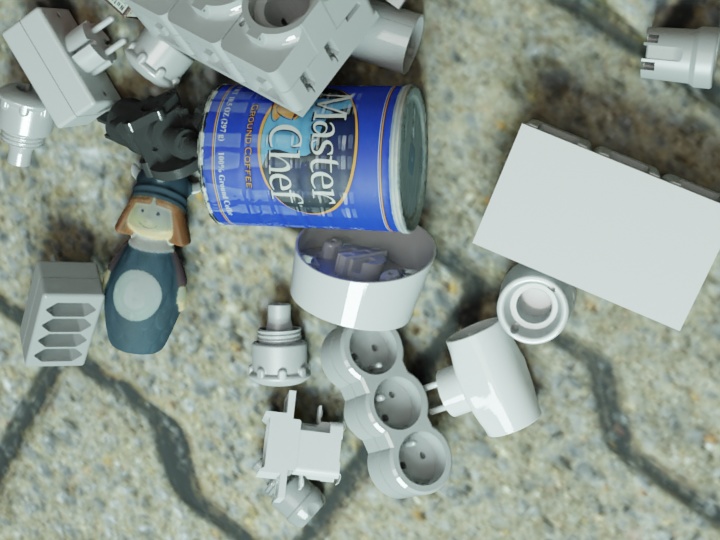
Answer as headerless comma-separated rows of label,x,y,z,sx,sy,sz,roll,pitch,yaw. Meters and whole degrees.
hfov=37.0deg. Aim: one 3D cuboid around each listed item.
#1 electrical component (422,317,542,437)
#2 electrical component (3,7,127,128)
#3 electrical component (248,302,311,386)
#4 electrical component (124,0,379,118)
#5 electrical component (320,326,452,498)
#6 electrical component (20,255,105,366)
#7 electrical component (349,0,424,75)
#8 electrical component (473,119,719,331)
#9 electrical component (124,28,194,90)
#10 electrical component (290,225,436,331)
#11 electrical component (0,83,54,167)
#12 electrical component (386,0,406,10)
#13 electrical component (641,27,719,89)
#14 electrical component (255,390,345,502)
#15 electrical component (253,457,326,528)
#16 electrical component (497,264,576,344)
electrical component,0.083,0.084,0.793,0.079,0.044,0.077,-22,95,21
electrical component,-0.211,-0.163,0.813,0.076,0.047,0.083,-29,93,18
electrical component,-0.062,0.056,0.824,0.048,0.048,0.062,1,95,14
electrical component,-0.078,-0.181,0.722,0.150,0.061,0.089,31,80,27
electrical component,0.012,0.106,0.810,0.074,0.052,0.138,-31,82,60
electrical component,-0.240,0.022,0.854,0.083,0.047,0.075,-63,38,38
electrical component,0.000,-0.171,0.761,0.081,0.043,0.043,20,105,10
electrical component,0.166,-0.034,0.738,0.150,0.062,0.089,24,106,8
electrical component,-0.140,-0.168,0.797,0.048,0.048,0.062,41,99,3
electrical component,0.000,0.000,0.771,0.099,0.099,0.064,18,111,10
electrical component,-0.262,-0.112,0.840,0.048,0.048,0.062,21,113,9
electrical component,0.036,-0.222,0.731,0.042,0.064,0.081,38,107,5
electrical component,0.213,-0.143,0.717,0.046,0.040,0.040,9,104,19
electrical component,-0.045,0.137,0.824,0.064,0.042,0.081,8,73,-6
electrical component,-0.059,0.173,0.852,0.061,0.035,0.035,42,108,6
electrical component,0.125,0.023,0.768,0.055,0.047,0.055,3,102,13
